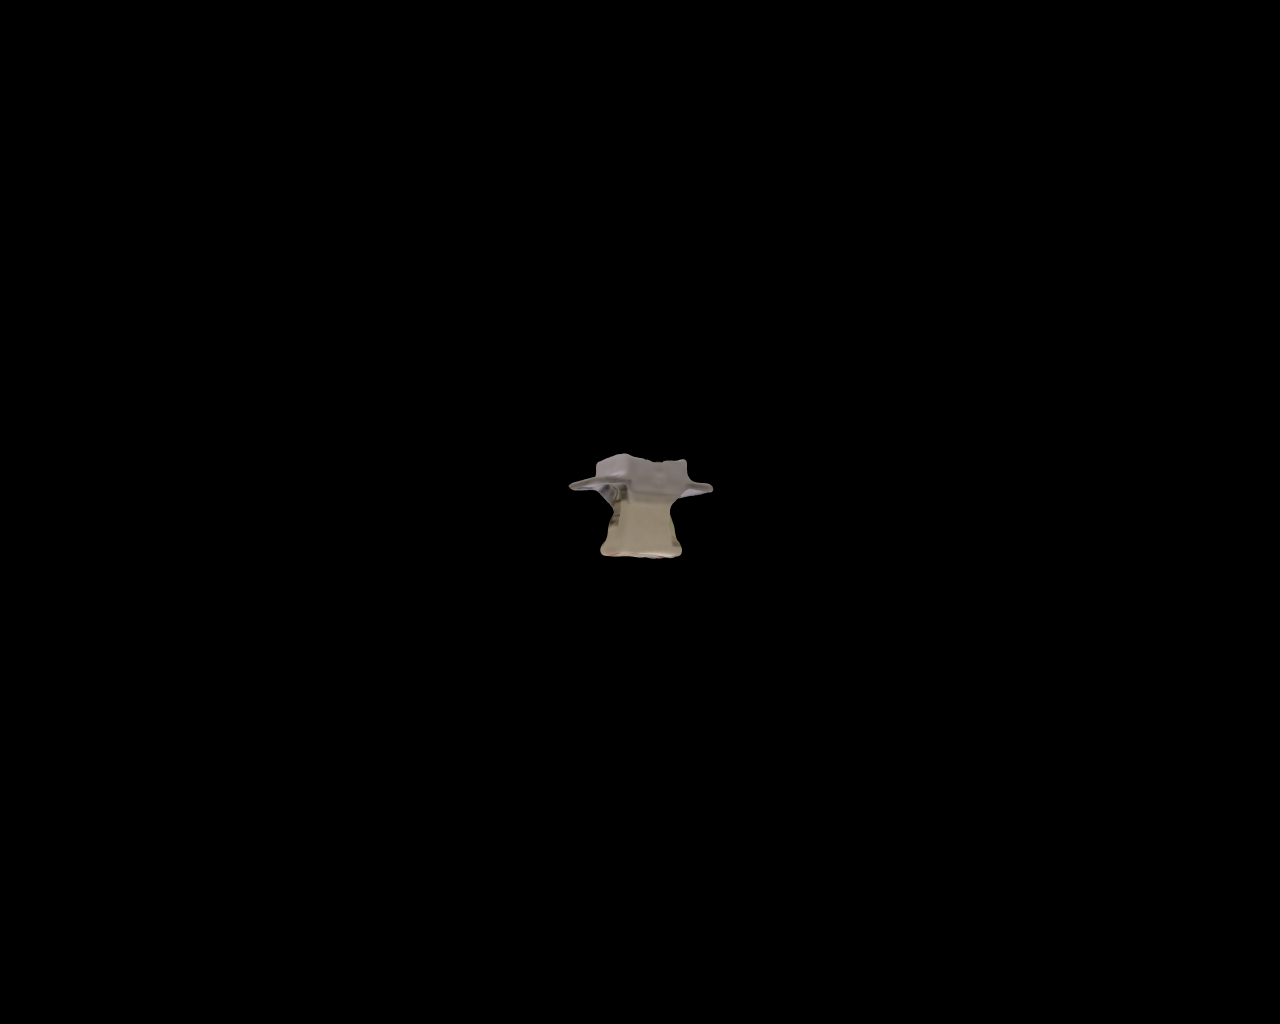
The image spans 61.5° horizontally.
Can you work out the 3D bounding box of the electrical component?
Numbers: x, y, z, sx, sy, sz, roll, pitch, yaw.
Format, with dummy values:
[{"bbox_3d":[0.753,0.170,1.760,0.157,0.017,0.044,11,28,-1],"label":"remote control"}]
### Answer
[{"bbox_3d":[0.001,-0.003,0.650,0.081,0.063,0.042,4,-7,-29],"label":"electrical component"}]
